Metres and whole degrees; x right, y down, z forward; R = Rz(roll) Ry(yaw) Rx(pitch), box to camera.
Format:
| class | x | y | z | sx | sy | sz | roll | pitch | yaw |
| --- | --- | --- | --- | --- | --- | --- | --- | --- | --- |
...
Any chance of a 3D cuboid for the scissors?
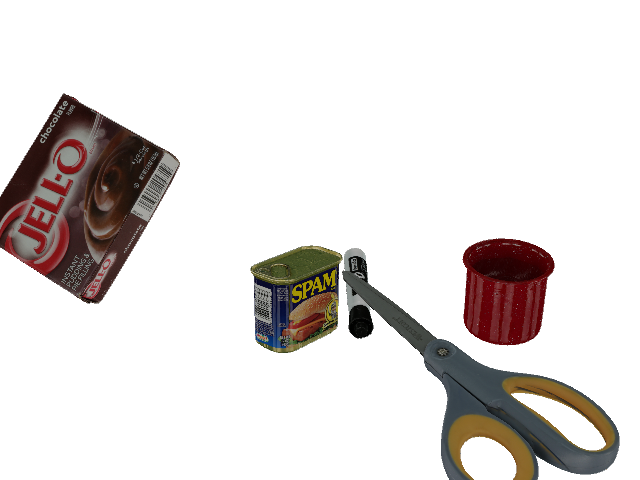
| class | x | y | z | sx | sy | sz | roll | pitch | yaw |
| --- | --- | --- | --- | --- | --- | --- | --- | --- | --- |
| scissors | 0.060 | 0.077 | 0.572 | 0.202 | 0.016 | 0.096 | 25 | 46 | 34 |

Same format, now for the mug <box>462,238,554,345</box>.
| class | x | y | z | sx | sy | sz | roll | pitch | yaw |
| --- | --- | --- | --- | --- | --- | --- | --- | --- | --- |
| mug | 0.190 | 0.049 | 1.120 | 0.093 | 0.081 | 0.117 | -5 | 29 | -8 |

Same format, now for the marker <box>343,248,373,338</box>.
| class | x | y | z | sx | sy | sz | roll | pitch | yaw |
| --- | --- | --- | --- | --- | --- | --- | --- | --- | --- |
| marker | 0.030 | 0.041 | 0.853 | 0.020 | 0.020 | 0.121 | 0 | 27 | -1 |

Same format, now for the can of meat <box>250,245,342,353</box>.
| class | x | y | z | sx | sy | sz | roll | pitch | yaw |
| --- | --- | --- | --- | --- | --- | --- | --- | --- | --- |
| can of meat | -0.024 | 0.061 | 1.121 | 0.058 | 0.084 | 0.101 | 18 | 27 | 38 |

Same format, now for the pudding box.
| class | x | y | z | sx | sy | sz | roll | pitch | yaw |
| --- | --- | --- | --- | --- | --- | --- | --- | --- | --- |
| pudding box | -0.160 | -0.028 | 0.712 | 0.090 | 0.113 | 0.039 | 29 | -5 | 18 |
